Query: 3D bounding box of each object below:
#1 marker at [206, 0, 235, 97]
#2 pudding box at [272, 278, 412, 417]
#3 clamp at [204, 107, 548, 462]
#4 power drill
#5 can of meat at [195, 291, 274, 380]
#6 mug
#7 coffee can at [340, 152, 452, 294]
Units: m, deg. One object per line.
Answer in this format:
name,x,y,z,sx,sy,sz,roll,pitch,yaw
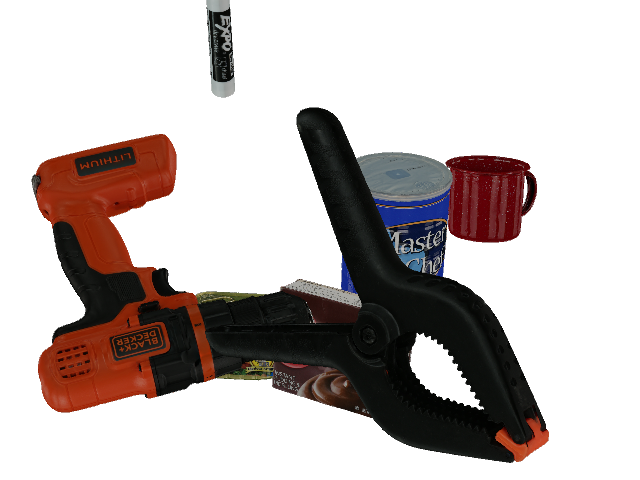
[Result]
marker,-0.076,-0.161,0.804,0.020,0.020,0.121,0,-44,-1
pudding box,0.018,0.088,0.872,0.114,0.090,0.039,13,19,24
clamp,0.034,0.036,0.568,0.210,0.165,0.036,31,27,28
power drill,-0.115,0.016,0.741,0.184,0.188,0.057,-13,-32,-13
can of meat,-0.091,0.105,1.177,0.102,0.084,0.057,3,14,5
mug,0.195,-0.048,1.202,0.117,0.081,0.093,-9,19,-31
coffee can,0.072,-0.002,1.036,0.103,0.140,0.103,1,27,-1
